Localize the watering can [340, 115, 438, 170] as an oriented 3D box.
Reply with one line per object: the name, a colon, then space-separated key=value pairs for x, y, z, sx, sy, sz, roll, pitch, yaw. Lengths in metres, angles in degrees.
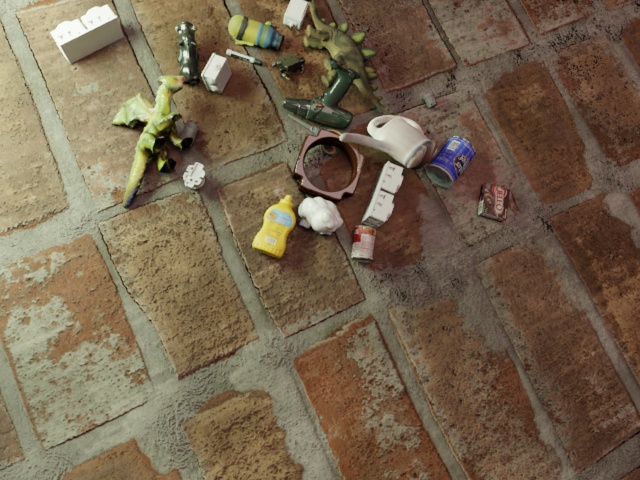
watering can: x=0.230 y=-0.302 z=1.607 sx=0.227 sy=0.101 sz=0.352 roll=42 pitch=44 yaw=20

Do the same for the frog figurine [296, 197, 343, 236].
frog figurine: x=0.005 y=-0.077 z=1.534 sx=0.137 sy=0.157 sz=0.124 roll=36 pitch=73 yaw=-1

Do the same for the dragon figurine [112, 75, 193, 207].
dragon figurine: x=-0.526 y=-0.321 z=1.537 sx=0.245 sy=0.121 sz=0.410 roll=40 pitch=92 yaw=24
